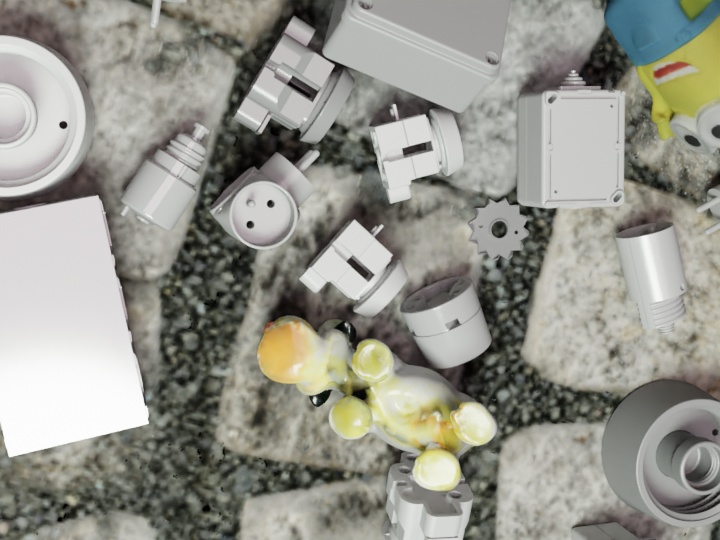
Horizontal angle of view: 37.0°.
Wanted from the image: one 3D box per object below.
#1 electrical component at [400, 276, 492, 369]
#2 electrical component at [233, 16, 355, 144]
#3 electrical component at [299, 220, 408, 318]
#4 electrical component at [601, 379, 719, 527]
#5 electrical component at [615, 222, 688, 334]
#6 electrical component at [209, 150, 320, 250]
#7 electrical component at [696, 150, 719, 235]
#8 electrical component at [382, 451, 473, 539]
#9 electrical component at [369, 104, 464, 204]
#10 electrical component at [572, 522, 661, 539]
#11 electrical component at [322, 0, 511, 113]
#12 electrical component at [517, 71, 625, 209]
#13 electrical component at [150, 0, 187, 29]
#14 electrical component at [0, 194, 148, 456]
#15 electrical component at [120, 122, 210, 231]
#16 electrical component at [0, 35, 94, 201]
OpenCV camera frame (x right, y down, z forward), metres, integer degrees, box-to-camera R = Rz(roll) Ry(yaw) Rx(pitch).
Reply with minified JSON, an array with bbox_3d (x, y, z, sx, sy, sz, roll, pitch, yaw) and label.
[{"bbox_3d":[0.062,0.038,0.765,0.055,0.055,0.047,-26,105,-9],"label":"electrical component"},{"bbox_3d":[-0.041,-0.121,0.722,0.057,0.058,0.078,30,88,-12],"label":"electrical component"},{"bbox_3d":[0.000,0.000,0.751,0.055,0.048,0.066,42,85,-6],"label":"electrical component"},{"bbox_3d":[0.246,0.142,0.815,0.108,0.060,0.108,-1,96,-13],"label":"electrical component"},{"bbox_3d":[0.221,0.009,0.804,0.043,0.043,0.081,-17,100,-11],"label":"electrical component"},{"bbox_3d":[-0.057,-0.051,0.715,0.079,0.077,0.044,-46,104,-5],"label":"electrical component"},{"bbox_3d":[0.291,-0.054,0.813,0.079,0.044,0.077,-28,105,-7],"label":"electrical component"},{"bbox_3d":[0.047,0.175,0.768,0.058,0.078,0.057,1,114,-15],"label":"electrical component"},{"bbox_3d":[0.040,-0.085,0.751,0.055,0.048,0.066,-15,99,-4],"label":"electrical component"},{"bbox_3d":[0.209,0.223,0.813,0.077,0.066,0.047,-4,97,-13],"label":"electrical component"},{"bbox_3d":[0.041,-0.176,0.715,0.109,0.056,0.108,20,61,-15],"label":"electrical component"},{"bbox_3d":[0.148,-0.093,0.767,0.062,0.061,0.096,-2,96,-13],"label":"electrical component"},{"bbox_3d":[-0.127,-0.194,0.689,0.047,0.066,0.076,7,94,-14],"label":"electrical component"},{"bbox_3d":[-0.198,0.032,0.698,0.089,0.062,0.150,-12,99,-12],"label":"electrical component"},{"bbox_3d":[-0.126,-0.062,0.716,0.040,0.040,0.078,33,88,-14],"label":"electrical component"},{"bbox_3d":[-0.224,-0.096,0.679,0.108,0.060,0.108,-1,96,-13],"label":"electrical component"}]
